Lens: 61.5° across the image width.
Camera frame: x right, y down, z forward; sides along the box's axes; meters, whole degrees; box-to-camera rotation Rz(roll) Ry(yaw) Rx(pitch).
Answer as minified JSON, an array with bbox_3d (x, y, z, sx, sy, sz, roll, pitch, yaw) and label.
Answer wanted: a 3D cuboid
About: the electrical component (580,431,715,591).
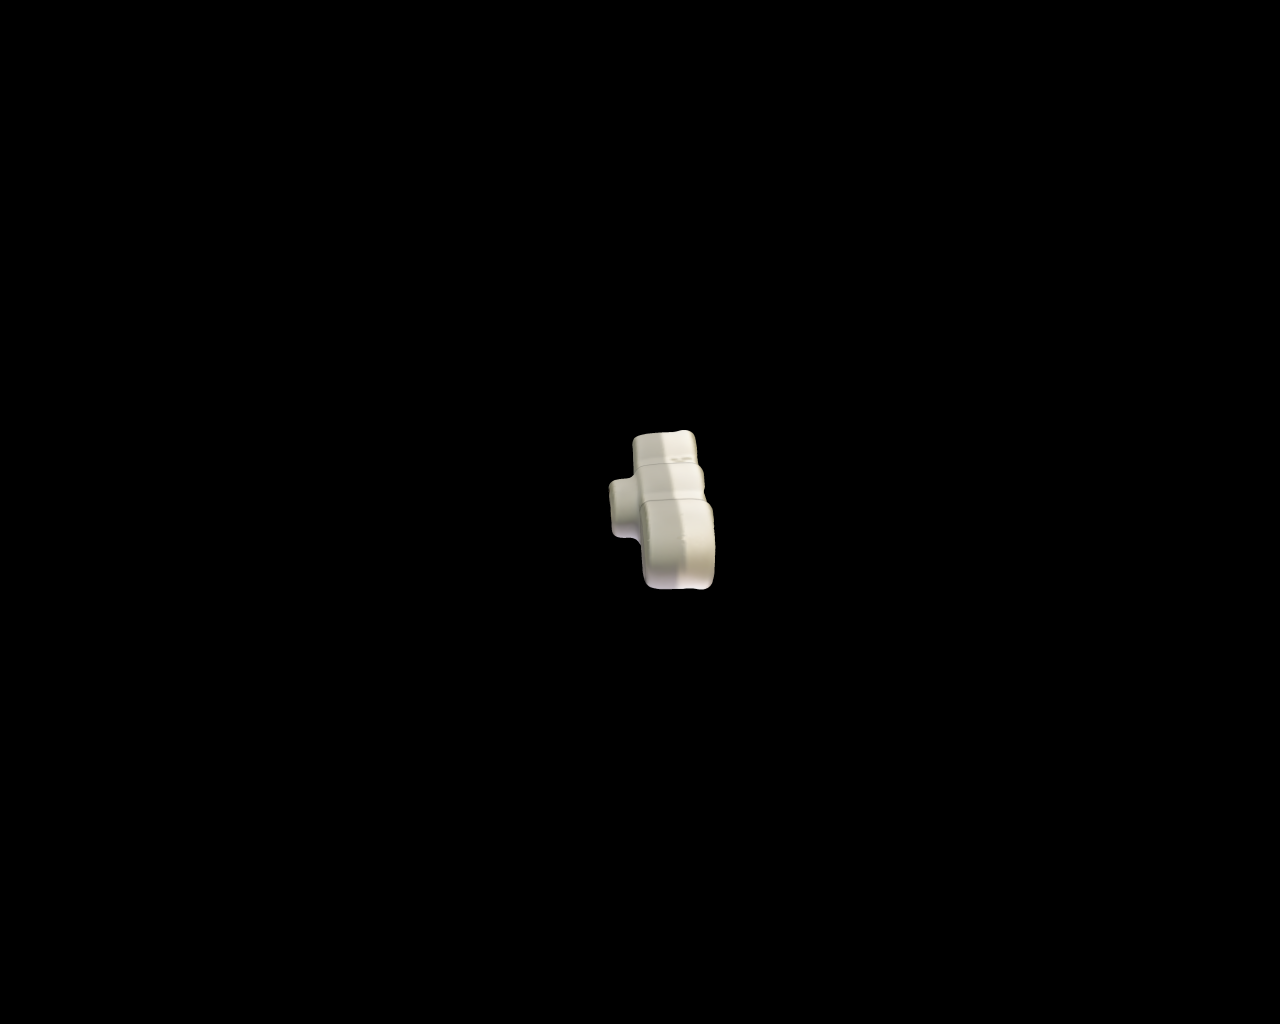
[{"bbox_3d":[0.001,-0.003,0.650,0.074,0.052,0.138,-2,31,-3],"label":"electrical component"}]
